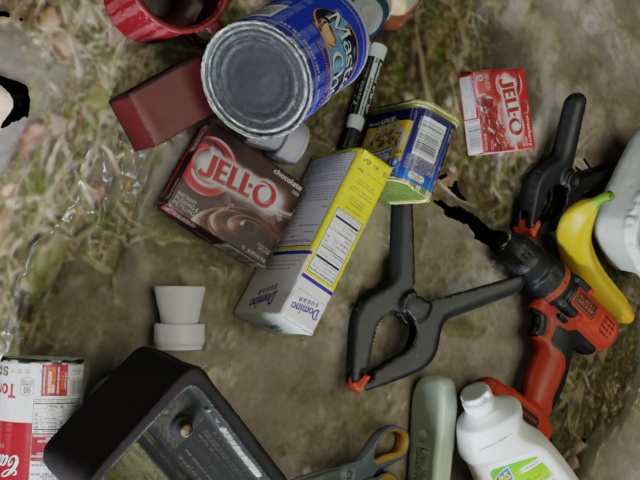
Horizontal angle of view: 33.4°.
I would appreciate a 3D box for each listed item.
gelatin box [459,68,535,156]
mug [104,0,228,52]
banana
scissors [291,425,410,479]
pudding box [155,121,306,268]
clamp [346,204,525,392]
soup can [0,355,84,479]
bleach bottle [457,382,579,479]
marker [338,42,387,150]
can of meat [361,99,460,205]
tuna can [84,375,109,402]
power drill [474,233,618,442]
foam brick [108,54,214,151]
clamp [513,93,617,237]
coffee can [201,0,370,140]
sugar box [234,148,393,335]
[{"bbox_3d":[0.189,-0.138,1.140,0.073,0.030,0.089,-8,92,-31],"label":"gelatin box"},{"bbox_3d":[-0.128,-0.208,0.923,0.117,0.082,0.093,43,67,-22],"label":"mug"},{"bbox_3d":[0.298,0.023,1.169,0.037,0.070,0.197,-54,139,-31],"label":"banana"},{"bbox_3d":[0.028,0.234,0.995,0.201,0.016,0.096,-20,110,-52],"label":"scissors"},{"bbox_3d":[-0.080,-0.039,0.968,0.113,0.039,0.090,35,71,-25],"label":"pudding box"},{"bbox_3d":[0.085,0.056,1.058,0.164,0.036,0.209,44,74,-3],"label":"clamp"},{"bbox_3d":[-0.225,0.145,0.856,0.068,0.069,0.102,5,85,-31],"label":"soup can"},{"bbox_3d":[0.211,0.238,1.080,0.102,0.068,0.250,-31,116,-2],"label":"bleach bottle"},{"bbox_3d":[0.042,-0.138,1.058,0.020,0.020,0.121,24,76,-28],"label":"marker"},{"bbox_3d":[0.078,-0.083,1.031,0.057,0.102,0.084,26,77,-27],"label":"can of meat"},{"bbox_3d":[-0.161,0.154,0.914,0.086,0.034,0.086,2,87,-31],"label":"tuna can"},{"bbox_3d":[0.224,0.108,1.134,0.184,0.057,0.187,40,69,-21],"label":"power drill"},{"bbox_3d":[-0.134,-0.119,0.933,0.078,0.053,0.051,-35,106,-26],"label":"foam brick"},{"bbox_3d":[0.266,-0.077,1.176,0.171,0.039,0.120,-44,113,-27],"label":"clamp"},{"bbox_3d":[-0.027,-0.159,0.937,0.103,0.103,0.140,63,31,-13],"label":"coffee can"},{"bbox_3d":[-0.006,0.001,0.980,0.048,0.093,0.176,32,73,-26],"label":"sugar box"}]
